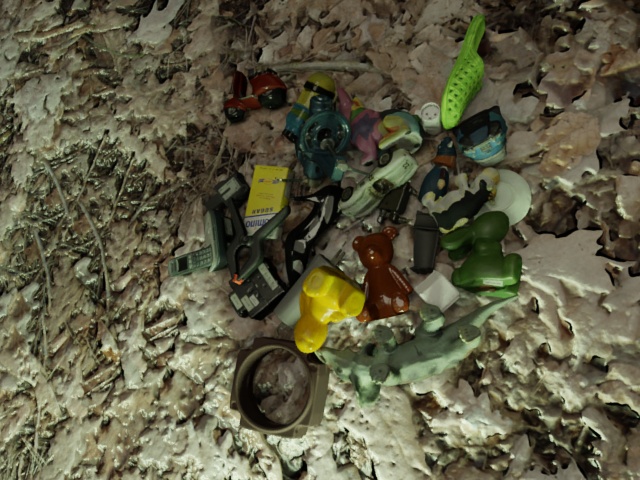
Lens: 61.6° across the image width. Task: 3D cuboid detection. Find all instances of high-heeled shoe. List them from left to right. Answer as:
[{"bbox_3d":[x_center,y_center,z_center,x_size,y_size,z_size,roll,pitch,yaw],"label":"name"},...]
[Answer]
[{"bbox_3d":[-0.003,-0.004,1.247,0.145,0.086,0.248,2,100,-14],"label":"high-heeled shoe"}]

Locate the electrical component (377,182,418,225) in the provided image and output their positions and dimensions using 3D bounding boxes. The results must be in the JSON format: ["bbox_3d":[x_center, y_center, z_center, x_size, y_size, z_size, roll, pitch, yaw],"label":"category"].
[{"bbox_3d":[0.175,-0.080,1.199,0.078,0.045,0.102,4,75,50],"label":"electrical component"}]

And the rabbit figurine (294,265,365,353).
[{"bbox_3d":[-0.004,0.140,1.087,0.122,0.162,0.173,24,93,-13],"label":"rabbit figurine"}]

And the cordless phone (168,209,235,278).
[{"bbox_3d":[-0.301,0.015,1.328,0.184,0.088,0.146,-17,73,20],"label":"cordless phone"}]

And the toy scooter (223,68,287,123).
[{"bbox_3d":[-0.173,-0.389,1.381,0.184,0.075,0.135,-16,71,21],"label":"toy scooter"}]

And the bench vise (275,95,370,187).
[{"bbox_3d":[0.007,-0.191,1.187,0.241,0.129,0.223,-121,43,-51],"label":"bench vise"}]

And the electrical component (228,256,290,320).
[{"bbox_3d":[-0.149,0.120,1.259,0.134,0.058,0.115,-38,65,8],"label":"electrical component"}]

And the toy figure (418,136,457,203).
[{"bbox_3d":[0.261,-0.149,1.172,0.064,0.057,0.154,21,88,42],"label":"toy figure"}]

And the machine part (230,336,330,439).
[{"bbox_3d":[-0.089,0.319,1.176,0.201,0.087,0.201,5,81,21],"label":"machine part"}]

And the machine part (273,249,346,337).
[{"bbox_3d":[-0.025,0.117,1.205,0.079,0.079,0.243,40,94,23],"label":"machine part"}]

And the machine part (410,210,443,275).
[{"bbox_3d":[0.233,0.006,1.159,0.084,0.039,0.139,10,80,16],"label":"machine part"}]

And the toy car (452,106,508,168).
[{"bbox_3d":[0.349,-0.205,1.125,0.109,0.162,0.102,-28,111,22],"label":"toy car"}]

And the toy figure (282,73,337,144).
[{"bbox_3d":[-0.025,-0.317,1.300,0.082,0.089,0.180,35,89,16],"label":"toy figure"}]

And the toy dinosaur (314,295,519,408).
[{"bbox_3d":[0.198,0.223,1.067,0.405,0.192,0.131,-15,61,-1],"label":"toy dinosaur"}]

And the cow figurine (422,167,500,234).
[{"bbox_3d":[0.304,-0.083,1.102,0.167,0.068,0.098,-29,45,7],"label":"cow figurine"}]

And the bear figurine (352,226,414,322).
[{"bbox_3d":[0.125,0.067,1.136,0.120,0.132,0.196,-14,79,18],"label":"bear figurine"}]

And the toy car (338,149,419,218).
[{"bbox_3d":[0.125,-0.120,1.178,0.201,0.073,0.056,-42,44,23],"label":"toy car"}]

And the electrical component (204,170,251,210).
[{"bbox_3d":[-0.229,-0.110,1.347,0.119,0.047,0.075,-44,67,6],"label":"electrical component"}]

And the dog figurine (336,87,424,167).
[{"bbox_3d":[0.118,-0.271,1.222,0.191,0.108,0.219,-38,62,30],"label":"dog figurine"}]

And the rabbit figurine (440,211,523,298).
[{"bbox_3d":[0.334,0.022,1.093,0.159,0.121,0.170,-1,62,28],"label":"rabbit figurine"}]
